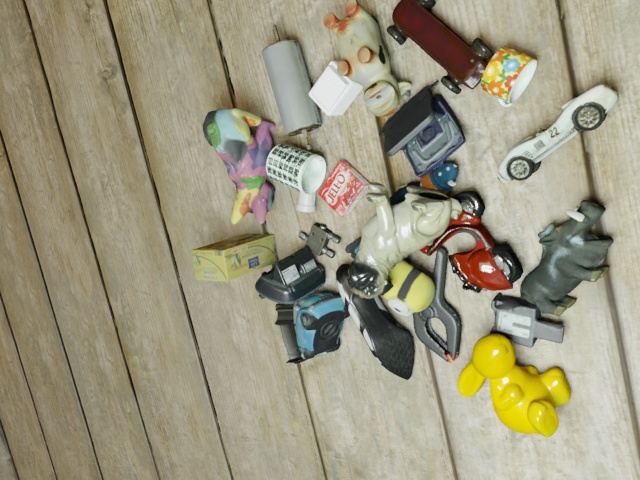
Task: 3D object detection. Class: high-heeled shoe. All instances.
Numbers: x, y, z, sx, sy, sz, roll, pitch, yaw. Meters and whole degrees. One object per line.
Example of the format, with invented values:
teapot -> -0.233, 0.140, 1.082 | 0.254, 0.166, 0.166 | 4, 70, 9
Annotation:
high-heeled shoe -> 0.103, 0.163, 1.076 | 0.145, 0.086, 0.248 | 26, 141, 63

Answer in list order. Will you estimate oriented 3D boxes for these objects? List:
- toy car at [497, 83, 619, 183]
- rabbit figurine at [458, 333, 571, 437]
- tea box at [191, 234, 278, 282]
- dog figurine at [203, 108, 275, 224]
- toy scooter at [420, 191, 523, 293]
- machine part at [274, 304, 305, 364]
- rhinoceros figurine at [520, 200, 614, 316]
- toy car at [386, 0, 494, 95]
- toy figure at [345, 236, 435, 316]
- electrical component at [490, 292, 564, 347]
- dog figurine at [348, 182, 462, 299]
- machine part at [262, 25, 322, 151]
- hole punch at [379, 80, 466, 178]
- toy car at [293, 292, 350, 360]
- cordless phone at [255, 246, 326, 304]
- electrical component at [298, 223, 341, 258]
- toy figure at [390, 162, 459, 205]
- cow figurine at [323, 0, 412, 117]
toy car -> 0.350, -0.155, 0.807 | 0.201, 0.073, 0.056 | -41, 83, 34
rabbit figurine -> 0.315, 0.227, 0.910 | 0.173, 0.122, 0.162 | 54, 151, -14
tea box -> -0.180, 0.035, 1.158 | 0.098, 0.169, 0.068 | 0, 103, 36
dog figurine -> -0.159, -0.142, 1.099 | 0.109, 0.191, 0.219 | -1, 87, 28
toy scooter -> 0.247, 0.019, 0.915 | 0.135, 0.075, 0.184 | -33, 82, 23
machine part -> -0.058, 0.210, 1.206 | 0.084, 0.039, 0.138 | -6, 98, 30
rhinoceros figurine -> 0.387, 0.029, 0.839 | 0.112, 0.073, 0.190 | 42, 124, 30
toy car -> 0.196, -0.322, 0.879 | 0.202, 0.053, 0.089 | 49, 114, 19
toy figure -> 0.128, 0.060, 0.981 | 0.180, 0.082, 0.089 | 48, 119, 27
electrical component -> 0.349, 0.137, 0.903 | 0.119, 0.048, 0.074 | 5, 106, 33
dog figurine -> 0.138, 0.012, 0.900 | 0.173, 0.121, 0.190 | 10, 110, 15
machine part -> -0.054, -0.292, 1.042 | 0.079, 0.079, 0.243 | -14, 96, 36
hole punch -> 0.175, -0.183, 0.912 | 0.092, 0.116, 0.142 | 30, 130, -23
toy car -> -0.008, 0.167, 1.131 | 0.103, 0.109, 0.161 | 46, 139, 43
cordless phone -> -0.092, 0.097, 1.133 | 0.184, 0.146, 0.088 | -29, 90, 41
electrical component -> -0.002, -0.003, 1.118 | 0.094, 0.021, 0.063 | 32, 118, 25
toy figure -> 0.183, -0.086, 0.950 | 0.154, 0.058, 0.064 | -34, 89, 31
cow figurine -> 0.087, -0.301, 0.930 | 0.085, 0.127, 0.195 | -26, 74, 35
